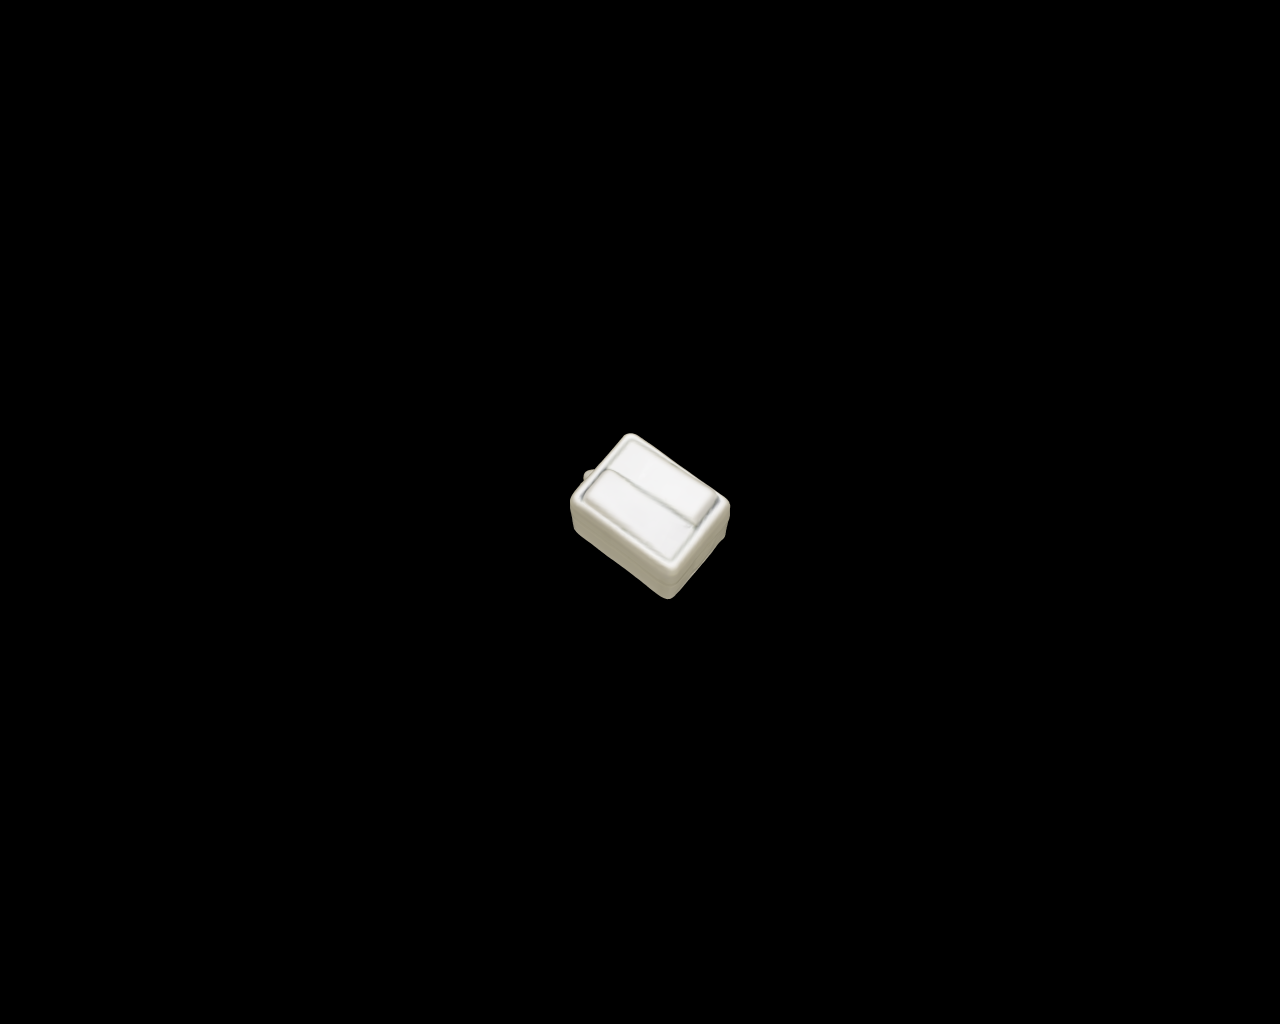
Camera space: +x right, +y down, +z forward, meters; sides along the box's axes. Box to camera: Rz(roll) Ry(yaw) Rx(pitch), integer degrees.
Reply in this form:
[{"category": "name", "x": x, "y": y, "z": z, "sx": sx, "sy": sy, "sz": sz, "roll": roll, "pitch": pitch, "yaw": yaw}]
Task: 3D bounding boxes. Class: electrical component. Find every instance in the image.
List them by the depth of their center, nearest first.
[{"category": "electrical component", "x": 0.001, "y": -0.003, "z": 0.650, "sx": 0.096, "sy": 0.062, "sz": 0.061, "roll": 37, "pitch": -19, "yaw": 15}]
